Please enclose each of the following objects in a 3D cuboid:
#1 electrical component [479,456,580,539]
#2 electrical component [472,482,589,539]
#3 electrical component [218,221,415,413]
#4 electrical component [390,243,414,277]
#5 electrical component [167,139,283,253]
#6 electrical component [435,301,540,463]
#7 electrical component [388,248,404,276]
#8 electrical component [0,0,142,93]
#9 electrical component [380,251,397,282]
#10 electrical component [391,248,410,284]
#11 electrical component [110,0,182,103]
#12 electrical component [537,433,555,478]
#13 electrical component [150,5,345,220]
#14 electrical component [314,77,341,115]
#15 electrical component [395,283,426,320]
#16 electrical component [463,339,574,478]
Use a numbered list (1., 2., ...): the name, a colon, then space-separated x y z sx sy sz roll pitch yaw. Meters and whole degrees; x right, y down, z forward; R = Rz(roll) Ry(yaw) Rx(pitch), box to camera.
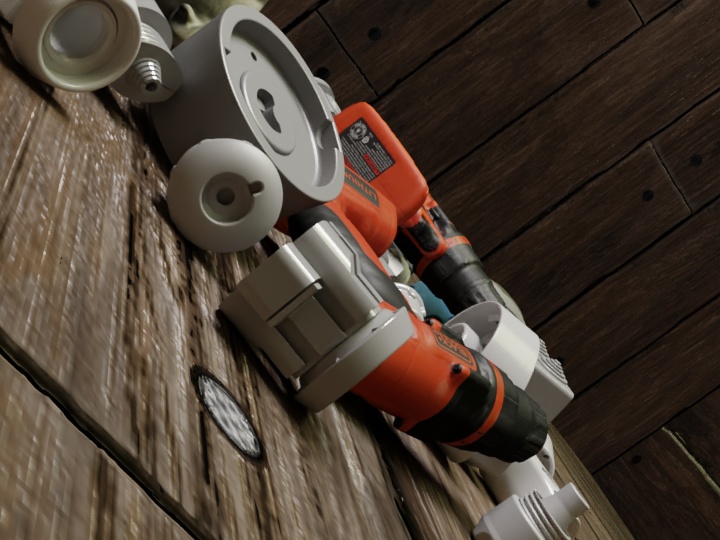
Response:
1. electrical component: 0.132 0.176 0.803 0.079 0.043 0.077 48 7 -45
2. electrical component: 0.097 0.143 0.598 0.043 0.062 0.043 53 5 -7
3. electrical component: -0.015 0.019 0.431 0.057 0.058 0.078 51 5 2
4. electrical component: 0.010 -0.027 1.027 0.099 0.048 0.099 53 5 -11
5. electrical component: -0.061 -0.036 0.468 0.048 0.048 0.062 52 -2 -18
6. electrical component: 0.075 0.071 0.707 0.064 0.099 0.099 46 7 -14
7. electrical component: -0.005 -0.021 0.884 0.081 0.043 0.043 53 5 -4
8. electrical component: -0.113 -0.098 0.404 0.055 0.048 0.066 48 1 35
9. electrical component: 0.000 0.000 0.777 0.079 0.044 0.077 55 5 19
10. electrical component: 0.013 -0.008 0.945 0.055 0.045 0.045 52 5 -28
11. electrical component: -0.111 -0.109 0.500 0.081 0.043 0.043 57 6 33
12. electrical component: 0.138 0.161 0.915 0.055 0.055 0.047 53 9 -4
13. electrical component: -0.062 -0.072 0.549 0.108 0.060 0.108 48 28 -37
14. electrical component: -0.057 -0.146 1.056 0.051 0.080 0.080 63 9 32
15. electrical component: 0.023 0.041 0.718 0.048 0.048 0.062 51 13 -27
16. electrical component: 0.101 0.092 0.784 0.048 0.099 0.099 39 9 -17
